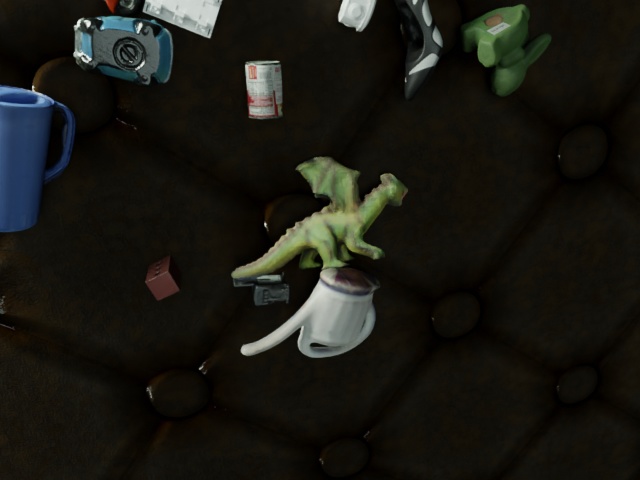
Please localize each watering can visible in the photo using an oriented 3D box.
[{"bbox_3d":[0.005,0.165,1.134,0.347,0.105,0.222,6,109,-39],"label":"watering can"}]

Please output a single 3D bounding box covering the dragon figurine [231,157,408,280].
[{"bbox_3d":[0.003,-0.055,1.100,0.411,0.122,0.242,-8,95,-12],"label":"dragon figurine"}]
